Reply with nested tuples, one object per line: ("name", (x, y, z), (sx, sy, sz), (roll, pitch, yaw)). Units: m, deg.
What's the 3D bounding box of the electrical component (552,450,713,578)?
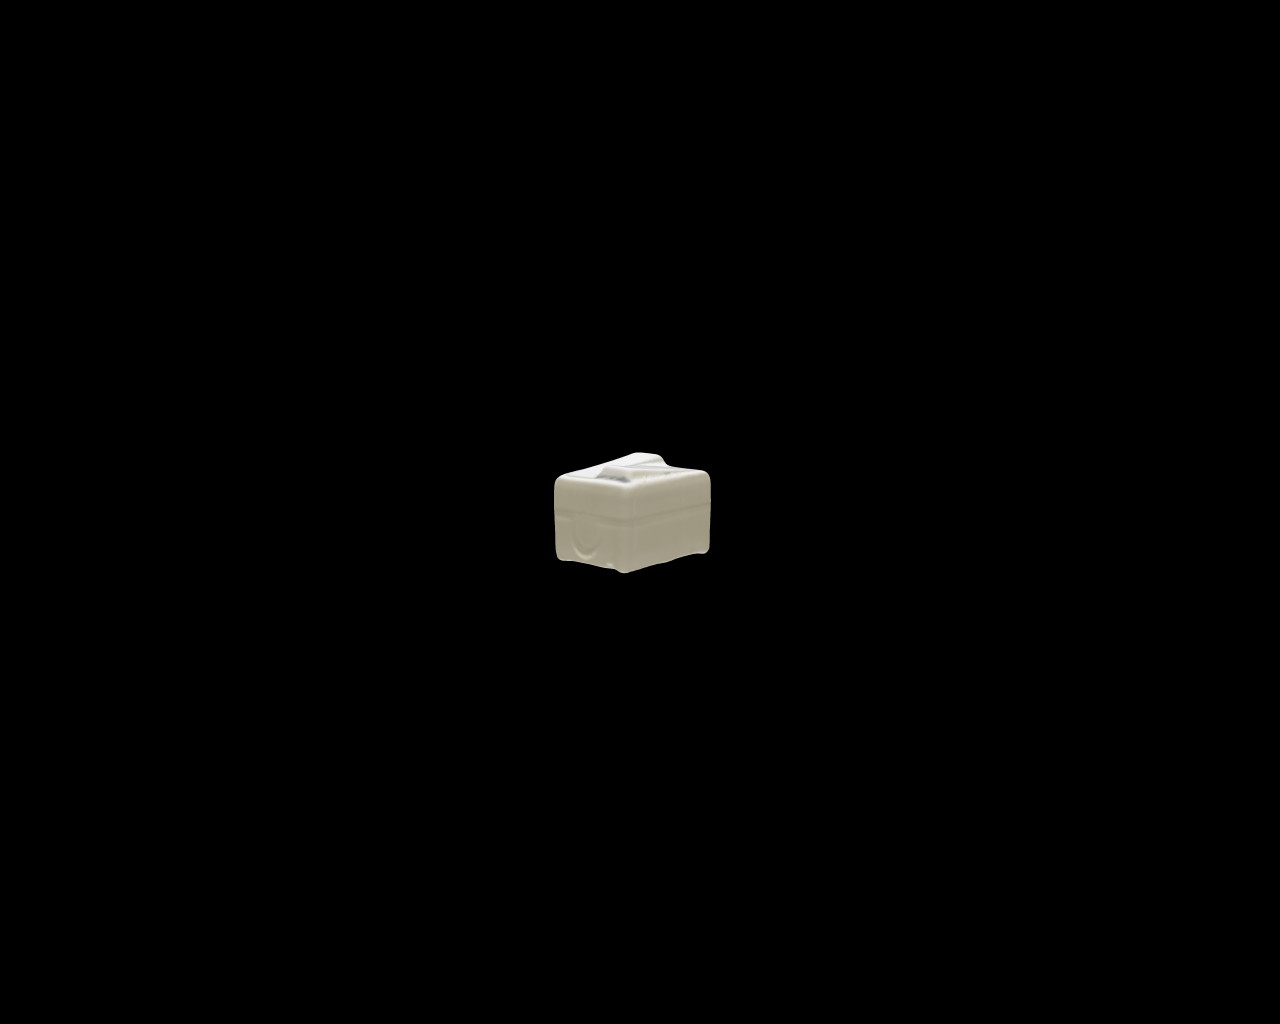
("electrical component", (0.001, -0.003, 0.650), (0.062, 0.061, 0.096), (10, 15, 42))
